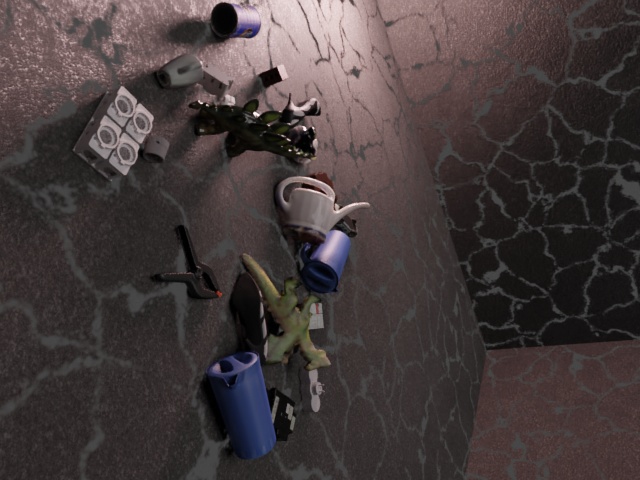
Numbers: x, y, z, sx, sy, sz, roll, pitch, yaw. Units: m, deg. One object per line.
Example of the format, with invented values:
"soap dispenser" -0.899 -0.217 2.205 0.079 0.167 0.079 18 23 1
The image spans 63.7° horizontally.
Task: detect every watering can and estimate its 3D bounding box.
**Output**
"watering can" 0.005 -0.088 1.748 0.346 0.103 0.228 17 72 -18

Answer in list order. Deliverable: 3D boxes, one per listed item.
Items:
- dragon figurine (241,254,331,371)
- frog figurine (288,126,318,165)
"dragon figurine" -0.118 0.244 1.506 0.406 0.120 0.248 38 52 -21
"frog figurine" -0.066 -0.345 1.868 0.160 0.123 0.136 -139 -156 -77
